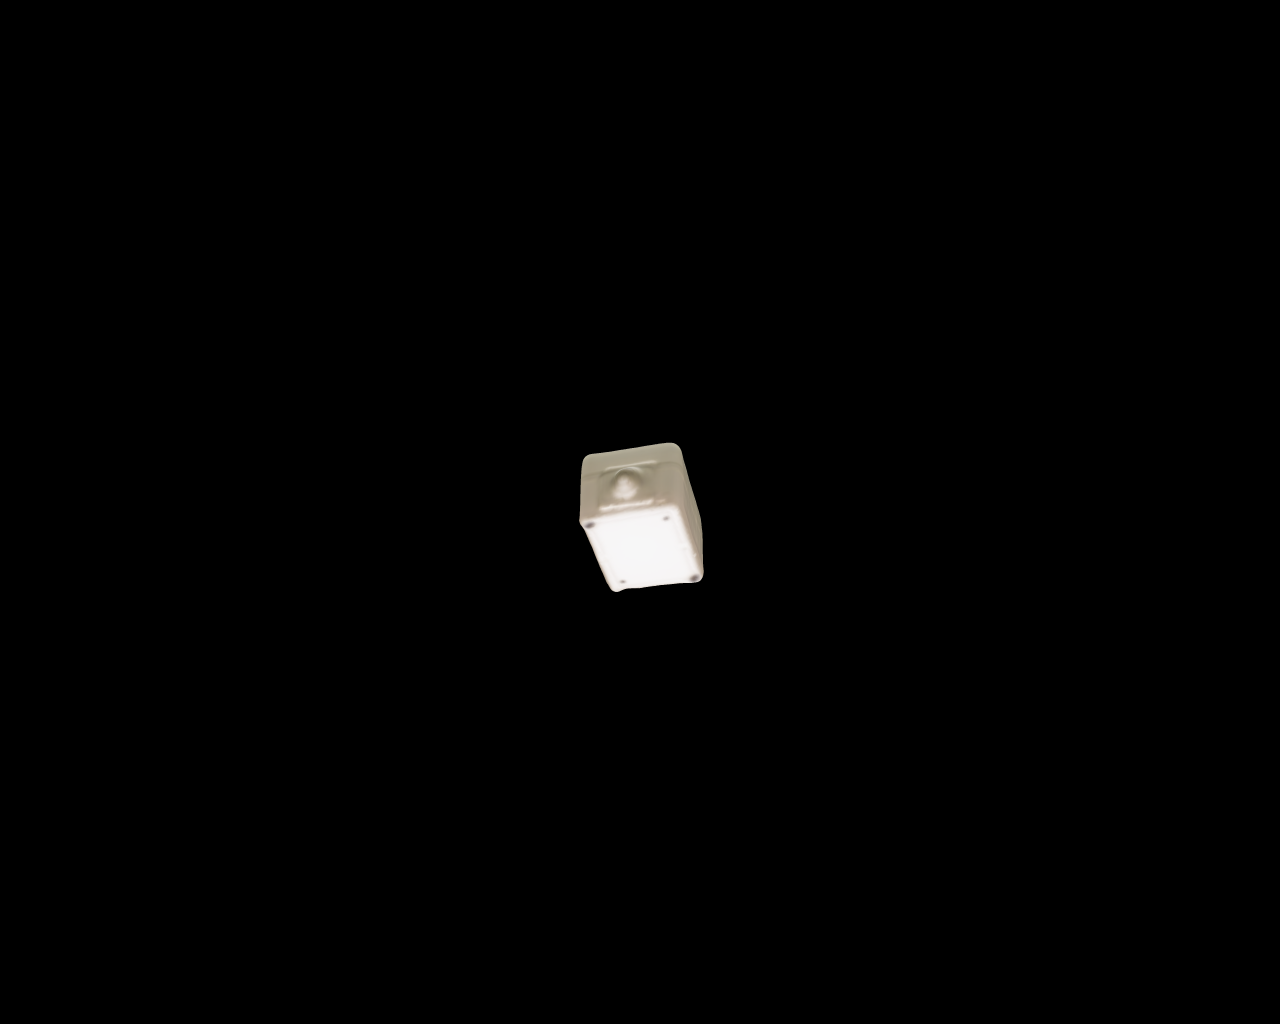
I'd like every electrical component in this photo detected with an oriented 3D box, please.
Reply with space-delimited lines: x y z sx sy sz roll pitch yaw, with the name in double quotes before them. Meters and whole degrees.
"electrical component" 0.001 -0.003 0.650 0.062 0.061 0.096 -8 -39 10
